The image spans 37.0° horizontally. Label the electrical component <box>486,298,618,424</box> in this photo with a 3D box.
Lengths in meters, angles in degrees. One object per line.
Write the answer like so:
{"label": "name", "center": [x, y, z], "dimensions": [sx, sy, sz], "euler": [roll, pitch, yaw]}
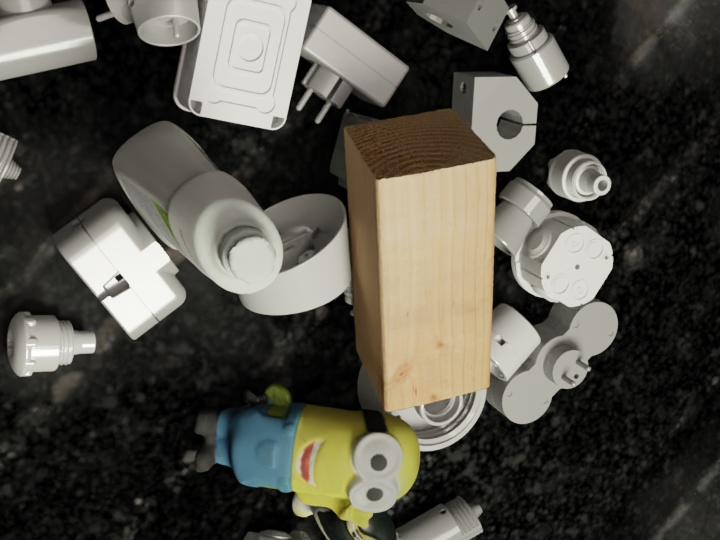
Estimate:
{"label": "electrical component", "center": [0.181, 0.084, 0.974], "dimensions": [0.138, 0.074, 0.052], "euler": [-45, 117, -4]}

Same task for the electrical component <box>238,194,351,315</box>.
{"label": "electrical component", "center": [-0.054, -0.011, 0.836], "dimensions": [0.099, 0.099, 0.064], "euler": [-20, 118, -16]}

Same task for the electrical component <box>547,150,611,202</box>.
{"label": "electrical component", "center": [0.194, -0.080, 0.935], "dimensions": [0.043, 0.062, 0.043], "euler": [-7, 109, -21]}

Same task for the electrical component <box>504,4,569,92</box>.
{"label": "electrical component", "center": [0.142, -0.185, 0.894], "dimensions": [0.040, 0.040, 0.078], "euler": [-39, 116, -7]}

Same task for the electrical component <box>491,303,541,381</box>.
{"label": "electrical component", "center": [0.127, 0.063, 0.957], "dimensions": [0.047, 0.055, 0.055], "euler": [-44, 117, -9]}

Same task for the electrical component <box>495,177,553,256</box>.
{"label": "electrical component", "center": [0.133, -0.046, 0.930], "dimensions": [0.045, 0.045, 0.055], "euler": [40, 88, -27]}

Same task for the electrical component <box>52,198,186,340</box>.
{"label": "electrical component", "center": [-0.177, -0.004, 0.810], "dimensions": [0.059, 0.054, 0.095], "euler": [-38, 116, -8]}

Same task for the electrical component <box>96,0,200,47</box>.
{"label": "electrical component", "center": [-0.154, -0.197, 0.758], "dimensions": [0.079, 0.044, 0.077], "euler": [-14, 74, 19]}

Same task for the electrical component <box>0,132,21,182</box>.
{"label": "electrical component", "center": [-0.277, -0.085, 0.750], "dimensions": [0.081, 0.043, 0.043], "euler": [26, 95, -27]}

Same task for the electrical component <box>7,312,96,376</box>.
{"label": "electrical component", "center": [-0.232, 0.055, 0.812], "dimensions": [0.062, 0.048, 0.048], "euler": [0, 106, -30]}

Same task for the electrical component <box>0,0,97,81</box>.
{"label": "electrical component", "center": [-0.230, -0.176, 0.741], "dimensions": [0.077, 0.044, 0.079], "euler": [-17, 111, -17]}

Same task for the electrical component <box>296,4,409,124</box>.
{"label": "electrical component", "center": [-0.021, -0.150, 0.833], "dimensions": [0.083, 0.047, 0.075], "euler": [32, 92, -27]}

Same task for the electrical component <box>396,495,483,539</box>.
{"label": "electrical component", "center": [0.077, 0.240, 0.996], "dimensions": [0.081, 0.043, 0.043], "euler": [-27, 114, -13]}

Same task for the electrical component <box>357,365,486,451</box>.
{"label": "electrical component", "center": [0.059, 0.105, 0.937], "dimensions": [0.108, 0.060, 0.108], "euler": [-7, 108, -21]}

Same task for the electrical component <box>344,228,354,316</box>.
{"label": "electrical component", "center": [0.000, 0.000, 0.892], "dimensions": [0.040, 0.040, 0.078], "euler": [-3, 108, -22]}

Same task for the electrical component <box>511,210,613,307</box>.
{"label": "electrical component", "center": [0.180, -0.010, 0.957], "dimensions": [0.080, 0.051, 0.080], "euler": [-7, 108, -21]}

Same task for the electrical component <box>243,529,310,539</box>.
{"label": "electrical component", "center": [-0.073, 0.262, 0.921], "dimensions": [0.051, 0.080, 0.080], "euler": [13, 101, -20]}

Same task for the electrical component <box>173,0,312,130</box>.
{"label": "electrical component", "center": [-0.088, -0.166, 0.795], "dimensions": [0.078, 0.057, 0.113], "euler": [8, 103, -24]}

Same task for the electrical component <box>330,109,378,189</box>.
{"label": "electrical component", "center": [0.032, -0.086, 0.867], "dimensions": [0.096, 0.062, 0.061], "euler": [10, 102, -25]}
